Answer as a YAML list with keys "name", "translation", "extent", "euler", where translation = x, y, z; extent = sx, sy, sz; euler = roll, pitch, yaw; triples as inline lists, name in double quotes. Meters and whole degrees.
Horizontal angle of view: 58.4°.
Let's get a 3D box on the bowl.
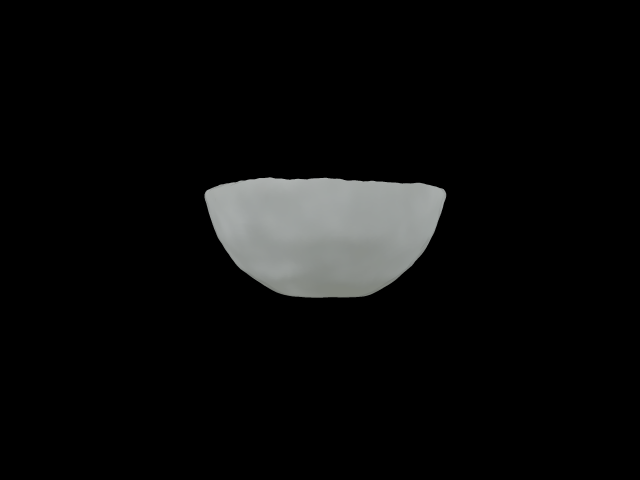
- name: "bowl"
  translation: [0.004, 0.001, 0.400]
  extent: [0.167, 0.075, 0.167]
  euler: [0, 0, 0]
